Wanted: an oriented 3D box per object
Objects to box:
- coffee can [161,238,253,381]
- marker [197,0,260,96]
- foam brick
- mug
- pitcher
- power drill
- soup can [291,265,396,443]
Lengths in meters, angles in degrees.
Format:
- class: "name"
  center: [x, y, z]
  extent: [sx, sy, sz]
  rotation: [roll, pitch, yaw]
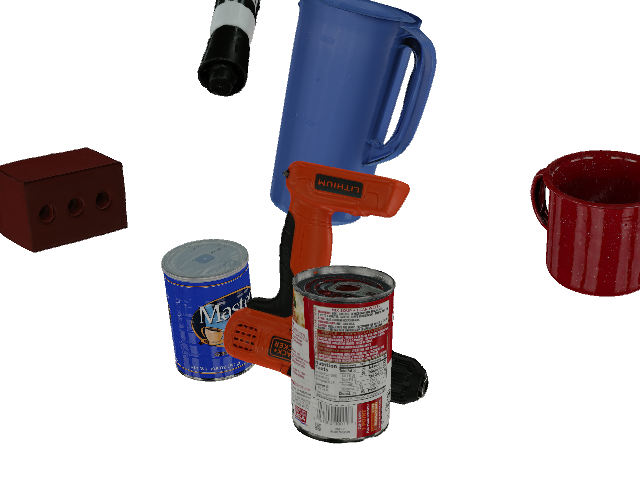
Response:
- class: "coffee can"
  center: [-0.131, 0.083, 1.281]
  extent: [0.103, 0.140, 0.103]
  rotation: [-3, 25, 1]
- class: "marker"
  center: [-0.033, -0.102, 0.438]
  extent: [0.020, 0.121, 0.020]
  rotation: [3, -42, 2]
- class: "foam brick"
  center: [-0.187, -0.031, 0.767]
  extent: [0.078, 0.053, 0.051]
  rotation: [-18, 29, -36]
- class: "mug"
  center: [0.204, -0.016, 0.805]
  extent: [0.093, 0.081, 0.117]
  rotation: [-24, 36, -31]
- class: "pitcher"
  center: [0.027, -0.141, 1.165]
  extent: [0.145, 0.243, 0.149]
  rotation: [10, 20, -9]
- class: "power drill"
  center: [0.019, 0.035, 0.909]
  extent: [0.185, 0.187, 0.057]
  rotation: [14, 0, 17]
- class: "soup can"
  center: [0.015, 0.075, 0.711]
  extent: [0.068, 0.102, 0.068]
  rotation: [1, 16, 0]
